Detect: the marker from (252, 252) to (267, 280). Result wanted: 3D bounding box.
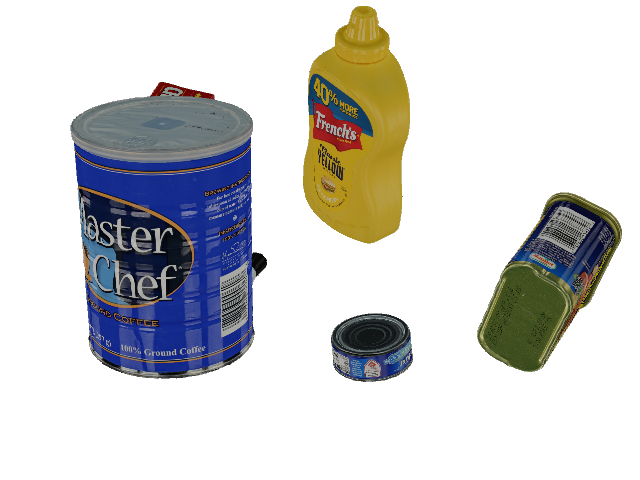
[{"bbox_3d":[-0.077,0.044,0.964,0.020,0.020,0.121,0,27,23],"label":"marker"}]

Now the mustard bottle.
[{"bbox_3d":[0.029,-0.096,0.843,0.058,0.192,0.096,-24,48,-28],"label":"mustard bottle"}]

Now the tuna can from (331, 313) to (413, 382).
[{"bbox_3d":[0.054,0.112,1.128,0.086,0.034,0.086,-6,26,3],"label":"tuna can"}]

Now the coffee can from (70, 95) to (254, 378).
[{"bbox_3d":[-0.091,-0.004,0.633,0.103,0.140,0.103,1,24,0],"label":"coffee can"}]

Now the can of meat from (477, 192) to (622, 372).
[{"bbox_3d":[0.157,0.031,0.741,0.057,0.102,0.083,30,49,17],"label":"can of meat"}]

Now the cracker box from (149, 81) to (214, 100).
[{"bbox_3d":[-0.175,-0.035,1.138,0.072,0.214,0.164,15,44,9],"label":"cracker box"}]
